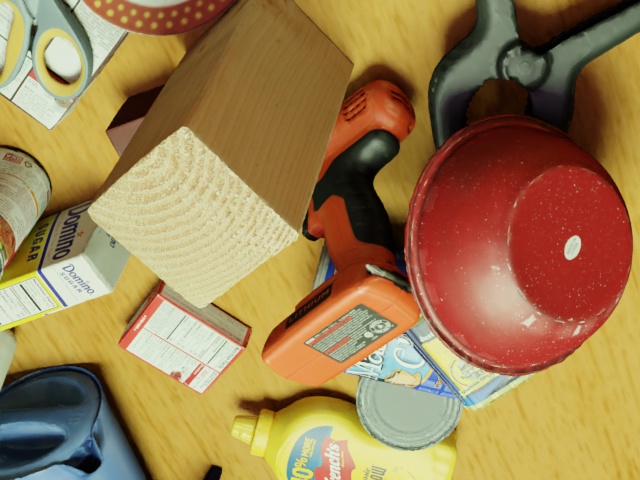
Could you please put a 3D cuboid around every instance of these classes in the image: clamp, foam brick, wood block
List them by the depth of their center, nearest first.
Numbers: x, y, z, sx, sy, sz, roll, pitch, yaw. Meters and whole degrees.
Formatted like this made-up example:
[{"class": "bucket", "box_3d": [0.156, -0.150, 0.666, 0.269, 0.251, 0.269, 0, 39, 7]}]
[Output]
[{"class": "wood block", "box_3d": [-0.054, -0.068, 0.667, 0.090, 0.206, 0.090, -36, 112, 31]}, {"class": "clamp", "box_3d": [0.121, -0.122, 0.674, 0.164, 0.036, 0.210, 30, 110, -6]}, {"class": "foam brick", "box_3d": [-0.109, -0.068, 0.776, 0.053, 0.051, 0.078, -15, 122, 23]}]

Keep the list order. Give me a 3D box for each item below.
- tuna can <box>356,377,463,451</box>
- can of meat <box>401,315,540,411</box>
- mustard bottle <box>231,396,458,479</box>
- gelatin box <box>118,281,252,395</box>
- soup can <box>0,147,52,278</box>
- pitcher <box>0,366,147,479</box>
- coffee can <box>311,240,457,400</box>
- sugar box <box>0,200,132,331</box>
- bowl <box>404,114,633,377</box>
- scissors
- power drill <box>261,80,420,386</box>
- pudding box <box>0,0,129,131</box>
[{"class": "tuna can", "box_3d": [0.072, 0.126, 0.868, 0.086, 0.033, 0.086, 1, 100, 3]}, {"class": "can of meat", "box_3d": [0.109, 0.052, 0.704, 0.102, 0.057, 0.084, -36, 104, 18]}, {"class": "mustard bottle", "box_3d": [0.017, 0.185, 0.927, 0.191, 0.058, 0.096, 15, 120, 2]}, {"class": "gelatin box", "box_3d": [-0.113, 0.082, 0.898, 0.089, 0.030, 0.073, 33, 124, -12]}, {"class": "soup can", "box_3d": [-0.253, -0.018, 0.810, 0.068, 0.102, 0.068, 6, 126, 7]}, {"class": "pitcher", "box_3d": [-0.223, 0.240, 0.986, 0.145, 0.149, 0.243, -17, 125, 5]}, {"class": "coffee can", "box_3d": [0.062, 0.058, 0.798, 0.140, 0.102, 0.103, 13, 127, 2]}, {"class": "sugar box", "box_3d": [-0.229, 0.024, 0.842, 0.176, 0.093, 0.048, -22, 119, 24]}, {"class": "bowl", "box_3d": [0.132, 0.003, 0.635, 0.162, 0.162, 0.055, 44, 162, -19]}, {"class": "scissors", "box_3d": [-0.170, -0.171, 0.691, 0.096, 0.016, 0.202, 30, 122, -11]}, {"class": "power drill", "box_3d": [-0.005, 0.001, 0.722, 0.057, 0.187, 0.185, 28, 129, -33]}, {"class": "pudding box", "box_3d": [-0.192, -0.144, 0.747, 0.090, 0.039, 0.114, 38, 121, -13]}]
